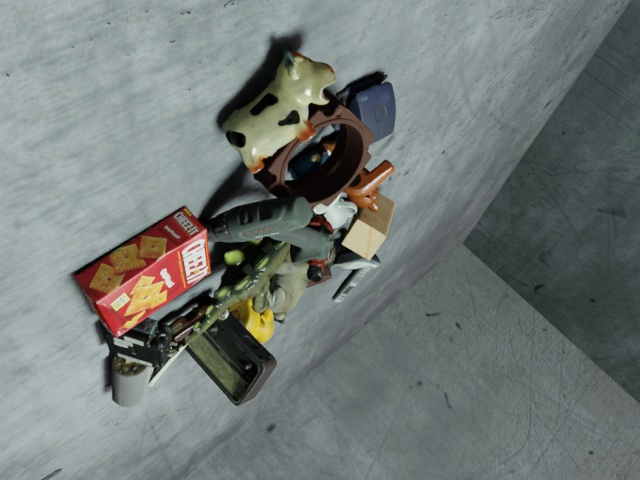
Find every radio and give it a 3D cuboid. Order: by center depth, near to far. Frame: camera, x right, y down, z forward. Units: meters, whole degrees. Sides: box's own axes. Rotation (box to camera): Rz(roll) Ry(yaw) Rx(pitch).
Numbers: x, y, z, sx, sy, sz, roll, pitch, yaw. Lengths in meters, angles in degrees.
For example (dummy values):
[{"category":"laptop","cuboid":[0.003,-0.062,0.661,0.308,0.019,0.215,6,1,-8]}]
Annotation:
[{"category":"radio","cuboid":[-0.224,0.277,1.322,0.131,0.230,0.073,-52,163,12]}]

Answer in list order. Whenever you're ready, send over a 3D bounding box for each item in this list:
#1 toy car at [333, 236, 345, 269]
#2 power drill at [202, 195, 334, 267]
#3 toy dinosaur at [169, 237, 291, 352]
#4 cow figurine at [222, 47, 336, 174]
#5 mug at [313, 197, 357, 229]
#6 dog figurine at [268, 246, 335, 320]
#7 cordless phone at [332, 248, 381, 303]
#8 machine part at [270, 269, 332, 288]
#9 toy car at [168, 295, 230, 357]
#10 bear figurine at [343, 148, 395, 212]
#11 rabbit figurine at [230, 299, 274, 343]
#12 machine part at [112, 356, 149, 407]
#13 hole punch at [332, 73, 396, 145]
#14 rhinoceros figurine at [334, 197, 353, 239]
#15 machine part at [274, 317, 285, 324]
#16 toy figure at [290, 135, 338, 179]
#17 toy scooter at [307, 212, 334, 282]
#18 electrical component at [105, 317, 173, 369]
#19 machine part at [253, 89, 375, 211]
[{"category":"toy car","cuboid":[0.058,0.041,1.616,0.109,0.103,0.161,-43,160,-2]},{"category":"power drill","cuboid":[-0.090,-0.015,1.017,0.232,0.086,0.207,-16,148,33]},{"category":"toy dinosaur","cuboid":[-0.153,0.070,1.171,0.471,0.105,0.198,-54,163,-22]},{"category":"cow figurine","cuboid":[-0.062,-0.205,0.822,0.195,0.127,0.086,-32,-154,11]},{"category":"mug","cuboid":[0.031,-0.077,1.299,0.107,0.110,0.080,39,58,-68]},{"category":"dog figurine","cuboid":[-0.044,0.094,1.330,0.191,0.172,0.121,-15,175,10]},{"category":"cordless phone","cuboid":[0.075,0.099,1.521,0.184,0.089,0.146,-54,152,10]},{"category":"machine part","cuboid":[-0.052,0.104,1.487,0.179,0.056,0.179,-17,169,-3]},{"category":"toy car","cuboid":[-0.296,0.187,1.200,0.202,0.089,0.053,-32,125,-28]},{"category":"bear figurine","cuboid":[0.114,-0.144,1.309,0.132,0.120,0.195,-51,163,8]},{"category":"rabbit figurine","cuboid":[-0.184,0.218,1.461,0.173,0.122,0.162,43,69,-52]},{"category":"machine part","cuboid":[-0.423,0.305,1.194,0.079,0.079,0.243,-30,158,-38]},{"category":"hole punch","cuboid":[0.098,-0.257,1.078,0.142,0.092,0.115,-28,152,-32]},{"category":"rhinoceros figurine","cuboid":[0.016,-0.032,1.409,0.190,0.073,0.112,-49,161,17]},{"category":"machine part","cuboid":[-0.123,0.192,1.536,0.039,0.084,0.139,-10,-175,-16]},{"category":"toy figure","cuboid":[0.006,-0.171,1.118,0.154,0.057,0.064,-37,-156,-23]},{"category":"toy scooter","cuboid":[-0.003,-0.004,1.236,0.183,0.075,0.135,89,13,-48]},{"category":"electrical component","cuboid":[-0.346,0.188,1.032,0.134,0.115,0.058,117,-11,-53]},{"category":"machine part","cuboid":[-0.012,-0.157,0.977,0.201,0.087,0.201,-48,146,10]}]
